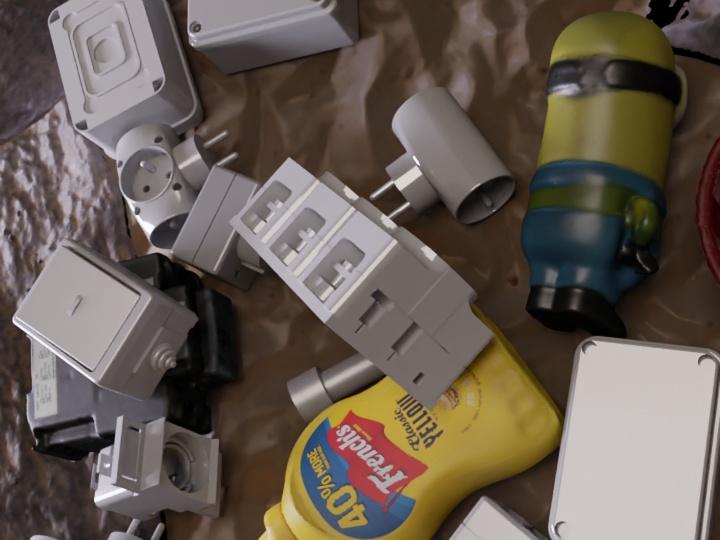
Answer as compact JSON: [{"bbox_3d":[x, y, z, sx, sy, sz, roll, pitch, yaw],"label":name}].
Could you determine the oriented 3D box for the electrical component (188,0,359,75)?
[{"bbox_3d":[-0.060,-0.203,0.744,0.109,0.056,0.108,-9,70,19],"label":"electrical component"}]

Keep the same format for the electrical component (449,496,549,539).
[{"bbox_3d":[0.080,0.176,0.568,0.083,0.047,0.075,37,89,28],"label":"electrical component"}]

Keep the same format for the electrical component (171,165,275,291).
[{"bbox_3d":[-0.068,-0.020,0.693,0.077,0.047,0.065,23,84,25],"label":"electrical component"}]

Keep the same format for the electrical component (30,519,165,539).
[{"bbox_3d":[-0.144,0.185,0.656,0.138,0.052,0.073,6,51,24],"label":"electrical component"}]

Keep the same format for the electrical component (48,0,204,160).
[{"bbox_3d":[-0.166,-0.144,0.767,0.078,0.057,0.113,-26,65,13],"label":"electrical component"}]

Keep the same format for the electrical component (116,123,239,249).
[{"bbox_3d":[-0.119,-0.066,0.730,0.079,0.044,0.077,-30,65,11],"label":"electrical component"}]

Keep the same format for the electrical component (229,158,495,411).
[{"bbox_3d":[0.000,0.000,0.601,0.061,0.089,0.150,-48,33,0],"label":"electrical component"}]

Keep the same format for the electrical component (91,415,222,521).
[{"bbox_3d":[-0.124,0.123,0.651,0.064,0.081,0.042,-23,51,33],"label":"electrical component"}]

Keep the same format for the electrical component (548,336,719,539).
[{"bbox_3d":[0.147,0.096,0.561,0.078,0.057,0.113,6,75,24],"label":"electrical component"}]

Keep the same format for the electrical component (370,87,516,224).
[{"bbox_3d":[0.043,-0.060,0.662,0.079,0.044,0.077,-36,63,8],"label":"electrical component"}]

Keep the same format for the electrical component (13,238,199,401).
[{"bbox_3d":[-0.148,0.031,0.637,0.096,0.061,0.061,30,86,27],"label":"electrical component"}]
